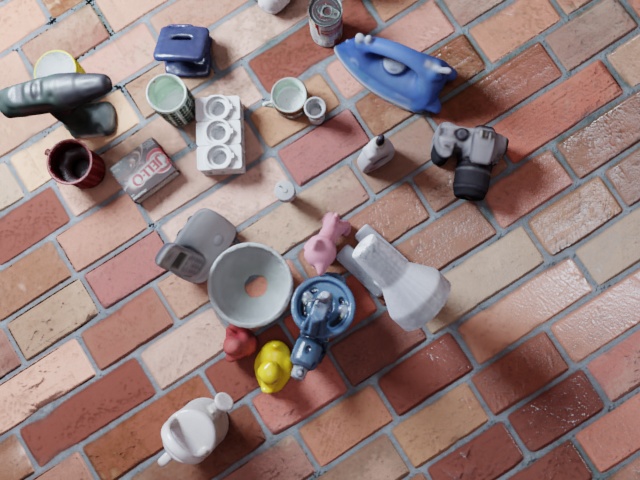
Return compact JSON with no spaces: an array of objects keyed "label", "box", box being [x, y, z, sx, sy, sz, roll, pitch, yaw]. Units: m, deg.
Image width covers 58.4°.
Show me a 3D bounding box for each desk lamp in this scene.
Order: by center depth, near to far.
[{"label":"desk lamp","box":[0.128,0.063,1.058,0.203,0.213,0.118,42,88,5]}]

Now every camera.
[{"label":"camera","box":[0.290,-0.153,1.129,0.143,0.101,0.137,11,85,3]}]

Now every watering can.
[{"label":"watering can","box":[-0.233,0.351,1.055,0.101,0.194,0.173,24,86,4]}]

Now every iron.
[{"label":"iron","box":[0.143,-0.354,1.132,0.258,0.141,0.119,25,86,4]}]

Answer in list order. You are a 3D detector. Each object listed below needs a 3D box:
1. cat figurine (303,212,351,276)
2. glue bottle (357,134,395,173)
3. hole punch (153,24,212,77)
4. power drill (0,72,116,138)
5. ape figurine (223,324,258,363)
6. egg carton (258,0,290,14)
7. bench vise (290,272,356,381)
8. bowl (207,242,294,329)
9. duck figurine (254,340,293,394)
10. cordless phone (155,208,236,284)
[{"label":"cat figurine","box":[0.010,0.004,1.116,0.067,0.118,0.128,26,86,4]},{"label":"glue bottle","box":[0.110,-0.174,1.101,0.078,0.173,0.037,-34,84,-1]},{"label":"hole punch","box":[-0.282,-0.398,1.175,0.108,0.091,0.101,2,85,2]},{"label":"power drill","box":[-0.481,-0.264,1.111,0.229,0.208,0.076,-7,84,2]},{"label":"ape figurine","box":[-0.164,0.203,1.117,0.076,0.092,0.078,26,86,4]},{"label":"egg carton","box":[-0.088,-0.549,1.193,0.107,0.069,0.150,38,87,5]},{"label":"bench vise","box":[0.004,0.160,1.051,0.121,0.220,0.207,2,85,3]},{"label":"bowl","box":[-0.134,0.090,1.135,0.167,0.075,0.167,0,85,2]},{"label":"duck figurine","box":[-0.093,0.249,1.114,0.077,0.086,0.105,9,85,3]},{"label":"cordless phone","box":[-0.241,0.007,1.091,0.094,0.185,0.148,30,87,5]}]
